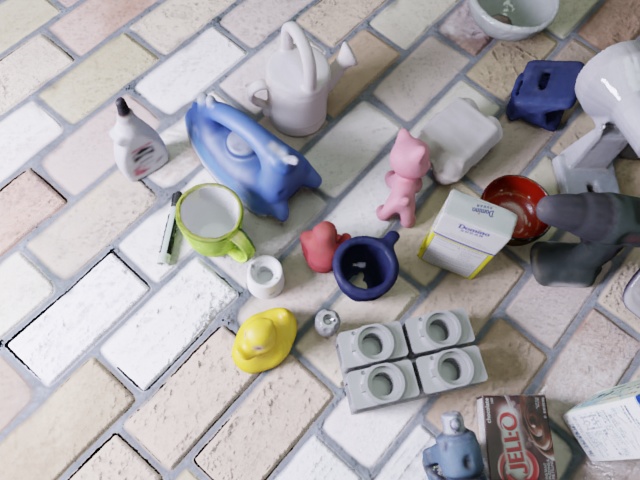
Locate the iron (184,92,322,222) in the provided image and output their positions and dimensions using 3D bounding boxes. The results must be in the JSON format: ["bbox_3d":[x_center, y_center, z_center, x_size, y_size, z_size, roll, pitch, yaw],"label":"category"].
[{"bbox_3d":[-0.121,-0.151,0.863,0.258,0.141,0.119,38,70,11],"label":"iron"}]

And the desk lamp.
[{"bbox_3d":[0.450,-0.159,0.870,0.118,0.213,0.203,-2,68,-5],"label":"desk lamp"}]

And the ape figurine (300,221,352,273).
[{"bbox_3d":[0.008,0.003,0.836,0.077,0.092,0.076,22,68,5],"label":"ape figurine"}]

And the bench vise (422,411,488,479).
[{"bbox_3d":[0.178,0.307,0.653,0.122,0.220,0.207,-29,72,-15],"label":"bench vise"}]

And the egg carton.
[{"bbox_3d":[0.220,-0.163,0.933,0.107,0.069,0.150,42,71,13],"label":"egg carton"}]

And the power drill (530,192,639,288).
[{"bbox_3d":[0.380,0.000,0.802,0.229,0.208,0.075,1,67,-4],"label":"power drill"}]

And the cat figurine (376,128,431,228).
[{"bbox_3d":[0.133,-0.099,0.874,0.067,0.118,0.128,12,67,1],"label":"cat figurine"}]

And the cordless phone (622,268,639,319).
[{"bbox_3d":[0.533,0.071,0.797,0.147,0.185,0.094,34,69,10],"label":"cordless phone"}]

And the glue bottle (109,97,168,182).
[{"bbox_3d":[-0.272,-0.152,0.835,0.078,0.173,0.037,-40,75,-18],"label":"glue bottle"}]

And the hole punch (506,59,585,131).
[{"bbox_3d":[0.381,-0.254,0.971,0.101,0.091,0.109,22,68,5],"label":"hole punch"}]

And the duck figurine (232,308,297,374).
[{"bbox_3d":[-0.076,0.130,0.781,0.077,0.086,0.105,43,71,13],"label":"duck figurine"}]

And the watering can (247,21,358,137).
[{"bbox_3d":[-0.028,-0.258,0.886,0.101,0.194,0.173,43,71,13],"label":"watering can"}]

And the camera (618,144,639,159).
[{"bbox_3d":[0.575,-0.219,0.965,0.137,0.101,0.143,5,67,-2],"label":"camera"}]

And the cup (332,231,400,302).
[{"bbox_3d":[0.068,0.042,0.823,0.091,0.095,0.118,39,70,12],"label":"cup"}]

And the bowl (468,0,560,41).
[{"bbox_3d":[0.343,-0.422,1.046,0.167,0.075,0.167,2,67,-4],"label":"bowl"}]
